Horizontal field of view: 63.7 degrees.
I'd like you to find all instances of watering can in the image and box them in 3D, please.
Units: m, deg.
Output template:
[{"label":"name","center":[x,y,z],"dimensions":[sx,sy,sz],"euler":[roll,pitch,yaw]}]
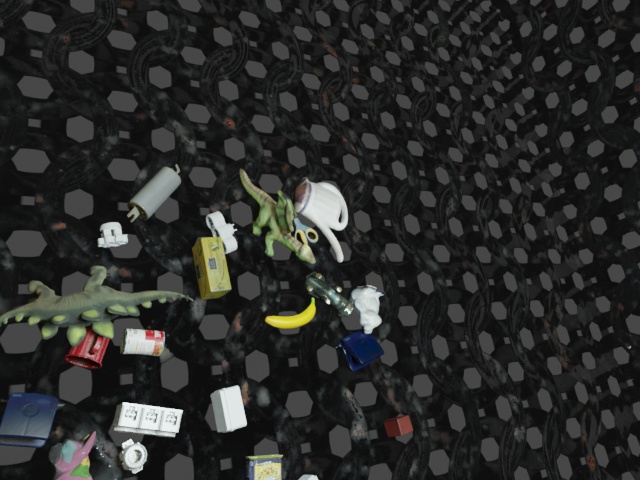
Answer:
[{"label":"watering can","center":[0.006,-0.092,1.824],"dimensions":[0.223,0.102,0.356],"euler":[24,42,-22]}]

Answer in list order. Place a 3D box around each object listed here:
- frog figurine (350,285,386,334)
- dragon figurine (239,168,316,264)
[{"label":"frog figurine","center":[0.158,0.243,1.770],"dimensions":[0.123,0.135,0.162],"euler":[5,71,19]},{"label":"dragon figurine","center":[-0.140,-0.092,1.673],"dimensions":[0.123,0.239,0.411],"euler":[-27,86,-33]}]
